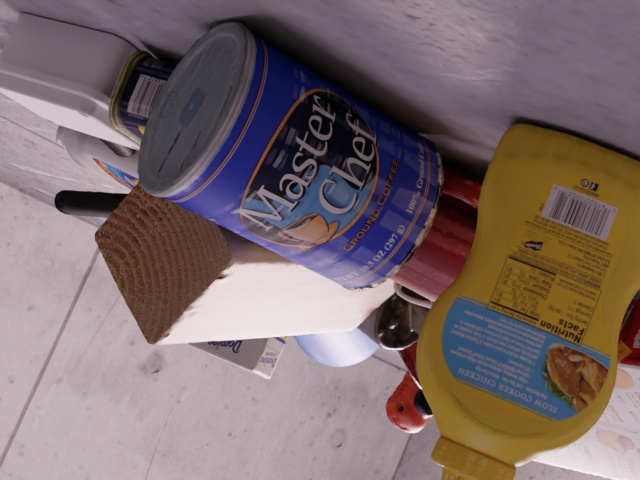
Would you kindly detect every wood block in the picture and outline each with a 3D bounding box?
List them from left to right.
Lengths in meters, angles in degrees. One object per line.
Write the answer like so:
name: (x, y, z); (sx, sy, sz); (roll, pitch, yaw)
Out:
wood block: (-0.034, 0.007, 0.719); (0.205, 0.091, 0.090); (3, -131, -52)

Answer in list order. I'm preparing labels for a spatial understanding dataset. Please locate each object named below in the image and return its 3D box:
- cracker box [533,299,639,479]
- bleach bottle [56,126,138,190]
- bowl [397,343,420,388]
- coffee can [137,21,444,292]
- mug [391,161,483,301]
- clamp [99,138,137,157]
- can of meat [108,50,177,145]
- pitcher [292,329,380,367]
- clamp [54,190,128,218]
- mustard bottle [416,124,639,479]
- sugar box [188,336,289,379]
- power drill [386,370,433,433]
cracker box: (0.223, 0.117, 0.838); (0.214, 0.072, 0.164); (3, 137, 43)
bleach bottle: (-0.159, -0.068, 1.042); (0.251, 0.068, 0.102); (21, 165, 32)
bowl: (0.089, 0.058, 1.016); (0.162, 0.055, 0.162); (-25, -90, -82)
coffee can: (-0.016, -0.044, 0.600); (0.140, 0.103, 0.103); (27, 172, -30)
mug: (0.085, -0.005, 0.653); (0.081, 0.093, 0.117); (26, 162, 17)
clamp: (-0.202, -0.116, 0.912); (0.120, 0.039, 0.172); (27, 173, -13)
can of meat: (-0.080, -0.080, 0.727); (0.084, 0.057, 0.102); (18, 172, 23)
pitcher: (0.018, 0.068, 1.291); (0.145, 0.149, 0.242); (37, 174, 17)
clamp: (-0.161, -0.034, 1.125); (0.210, 0.036, 0.164); (21, -153, 23)
mustard bottle: (0.101, 0.046, 0.525); (0.096, 0.191, 0.058); (22, 173, 6)
sugar box: (-0.061, 0.049, 1.128); (0.093, 0.176, 0.048); (18, 171, 34)
power drill: (0.164, 0.111, 1.067); (0.057, 0.184, 0.188); (45, 150, -9)
